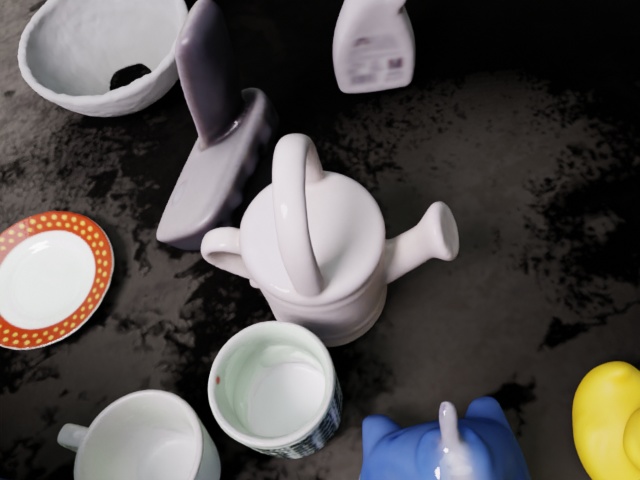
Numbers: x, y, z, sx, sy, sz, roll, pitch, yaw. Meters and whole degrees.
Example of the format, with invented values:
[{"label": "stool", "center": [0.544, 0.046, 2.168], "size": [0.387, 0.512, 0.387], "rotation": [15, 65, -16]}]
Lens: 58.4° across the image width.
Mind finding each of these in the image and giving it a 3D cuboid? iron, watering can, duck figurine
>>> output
[{"label": "iron", "center": [0.091, 0.217, 0.318], "size": [0.118, 0.141, 0.258], "rotation": [-11, 65, 2]}, {"label": "watering can", "center": [0.004, -0.001, 0.399], "size": [0.173, 0.194, 0.101], "rotation": [-21, 65, -3]}, {"label": "duck figurine", "center": [0.216, 0.127, 0.375], "size": [0.077, 0.086, 0.104], "rotation": [-12, 65, 1]}]

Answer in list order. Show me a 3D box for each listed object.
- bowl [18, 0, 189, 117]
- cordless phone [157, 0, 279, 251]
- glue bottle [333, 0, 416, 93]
[{"label": "bowl", "center": [-0.201, -0.182, 0.572], "size": [0.167, 0.075, 0.167], "rotation": [-2, 65, 6]}, {"label": "cordless phone", "center": [-0.094, -0.081, 0.451], "size": [0.094, 0.185, 0.147], "rotation": [11, 67, 12]}, {"label": "glue bottle", "center": [0.045, -0.197, 0.496], "size": [0.078, 0.173, 0.037], "rotation": [-5, 65, 4]}]
